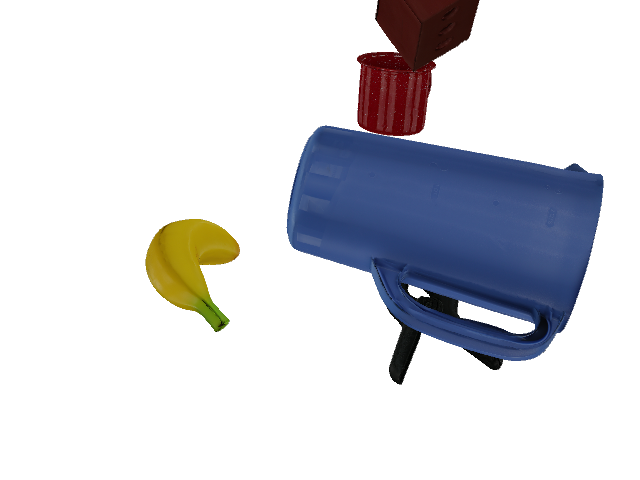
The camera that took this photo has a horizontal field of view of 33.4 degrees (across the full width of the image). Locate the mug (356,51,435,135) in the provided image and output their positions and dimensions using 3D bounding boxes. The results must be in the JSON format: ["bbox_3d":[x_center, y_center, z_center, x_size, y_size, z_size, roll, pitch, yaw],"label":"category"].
[{"bbox_3d":[0.094,-0.177,1.276,0.093,0.081,0.117,20,28,34],"label":"mug"}]

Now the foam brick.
[{"bbox_3d":[0.074,-0.166,0.744,0.053,0.051,0.078,-31,-14,-8],"label":"foam brick"}]

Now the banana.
[{"bbox_3d":[-0.095,0.016,0.791,0.037,0.069,0.198,-39,12,10],"label":"banana"}]

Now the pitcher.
[{"bbox_3d":[0.097,-0.008,0.871,0.243,0.145,0.149,14,16,7],"label":"pitcher"}]

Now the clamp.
[{"bbox_3d":[0.126,0.083,1.148,0.120,0.171,0.039,3,-44,-8],"label":"clamp"}]
